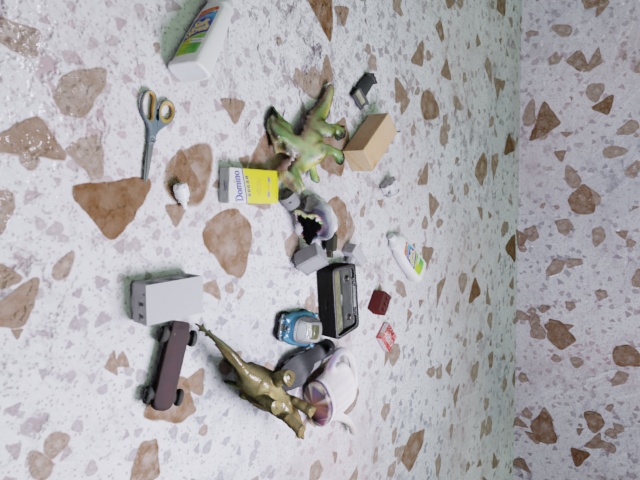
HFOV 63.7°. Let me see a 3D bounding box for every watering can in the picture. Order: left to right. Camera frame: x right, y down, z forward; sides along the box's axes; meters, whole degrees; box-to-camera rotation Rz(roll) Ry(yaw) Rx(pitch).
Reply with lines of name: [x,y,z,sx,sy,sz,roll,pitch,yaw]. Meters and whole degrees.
watering can: [0.052,0.521,1.652,0.104,0.344,0.227,7,18,39]

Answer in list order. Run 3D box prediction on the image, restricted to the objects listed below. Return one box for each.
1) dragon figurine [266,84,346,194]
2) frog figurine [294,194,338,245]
dragon figurine: [-0.049,-0.313,1.490,0.121,0.417,0.241,-17,-25,41]
frog figurine: [0.005,-0.077,1.532,0.121,0.136,0.162,-30,11,38]
